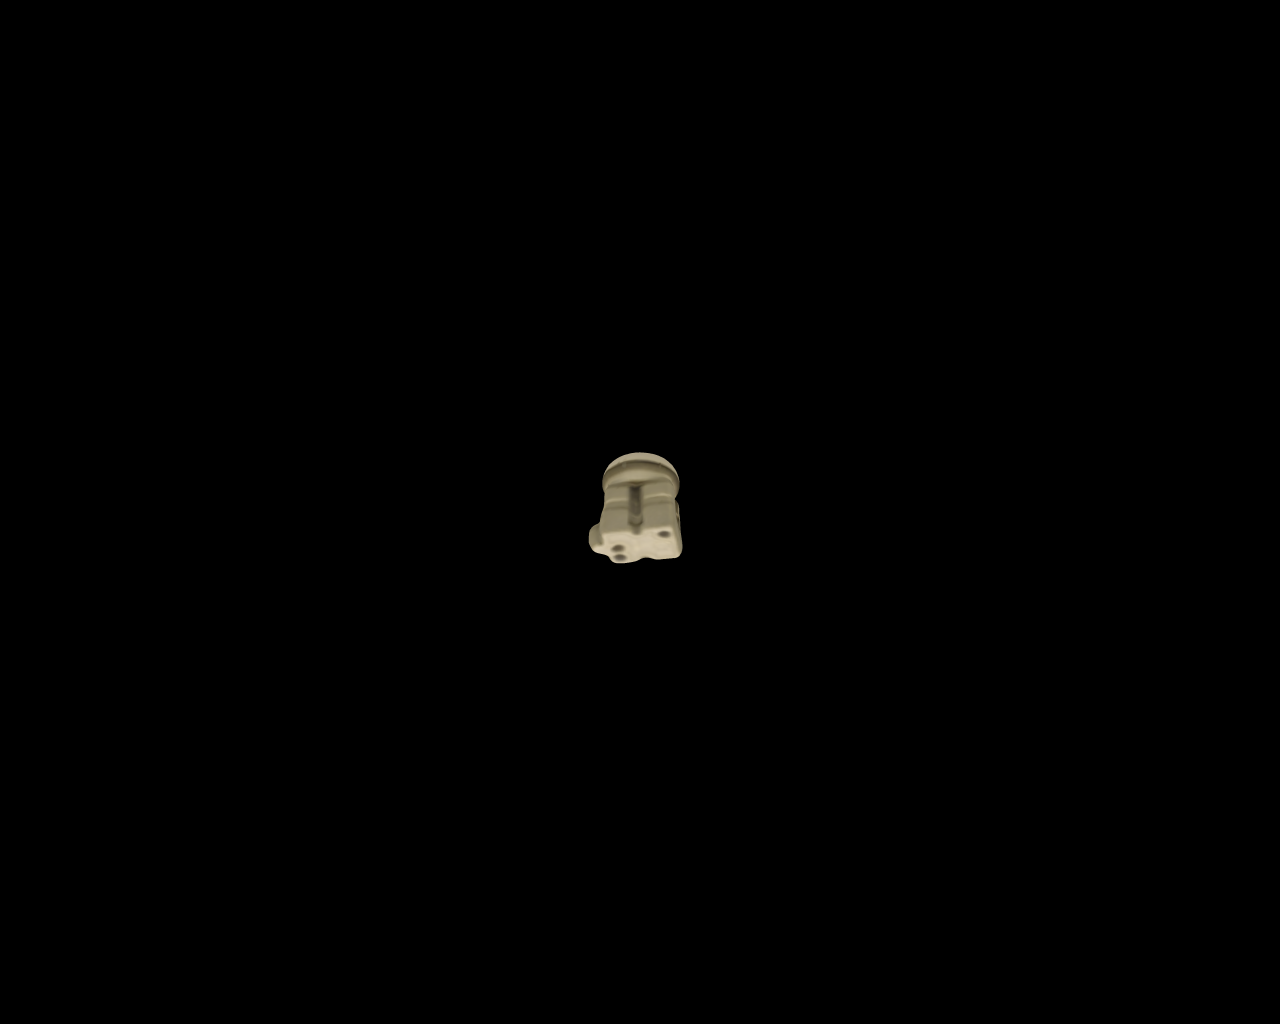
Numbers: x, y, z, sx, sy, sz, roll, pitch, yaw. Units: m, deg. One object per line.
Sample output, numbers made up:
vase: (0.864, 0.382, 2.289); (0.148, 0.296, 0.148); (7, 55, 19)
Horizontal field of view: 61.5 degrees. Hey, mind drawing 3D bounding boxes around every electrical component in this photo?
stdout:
electrical component: (0.001, -0.003, 0.650); (0.066, 0.055, 0.048); (-5, -36, 7)
